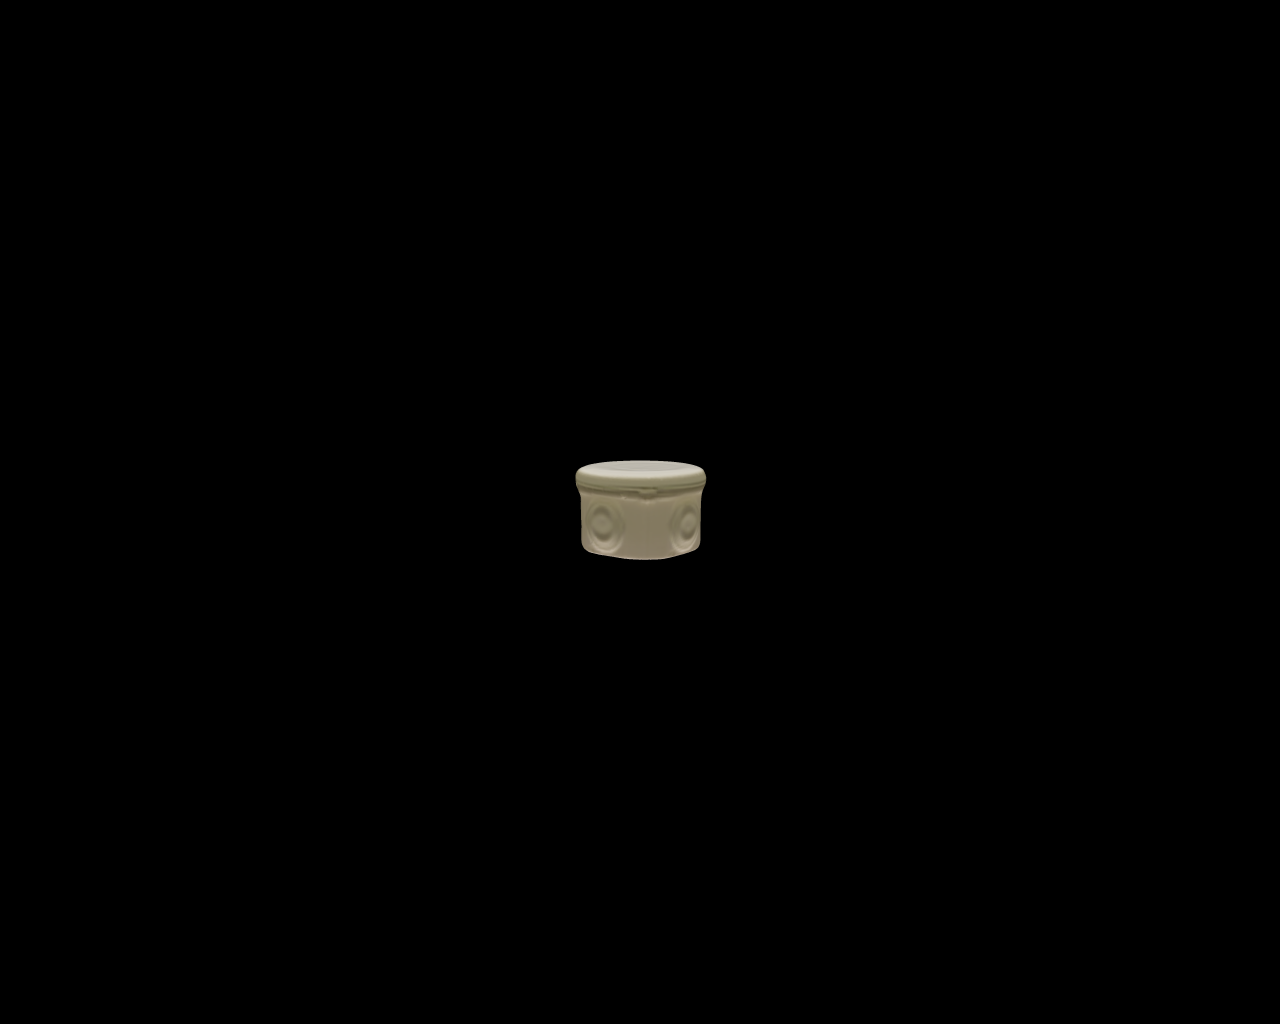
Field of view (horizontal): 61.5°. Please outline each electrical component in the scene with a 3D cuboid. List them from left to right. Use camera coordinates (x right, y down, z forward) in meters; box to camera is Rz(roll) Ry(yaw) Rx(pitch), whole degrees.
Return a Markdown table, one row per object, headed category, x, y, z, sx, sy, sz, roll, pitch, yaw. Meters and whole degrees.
| category | x | y | z | sx | sy | sz | roll | pitch | yaw |
| --- | --- | --- | --- | --- | --- | --- | --- | --- | --- |
| electrical component | 0.001 | -0.003 | 0.650 | 0.080 | 0.051 | 0.080 | 0 | 9 | 0 |
